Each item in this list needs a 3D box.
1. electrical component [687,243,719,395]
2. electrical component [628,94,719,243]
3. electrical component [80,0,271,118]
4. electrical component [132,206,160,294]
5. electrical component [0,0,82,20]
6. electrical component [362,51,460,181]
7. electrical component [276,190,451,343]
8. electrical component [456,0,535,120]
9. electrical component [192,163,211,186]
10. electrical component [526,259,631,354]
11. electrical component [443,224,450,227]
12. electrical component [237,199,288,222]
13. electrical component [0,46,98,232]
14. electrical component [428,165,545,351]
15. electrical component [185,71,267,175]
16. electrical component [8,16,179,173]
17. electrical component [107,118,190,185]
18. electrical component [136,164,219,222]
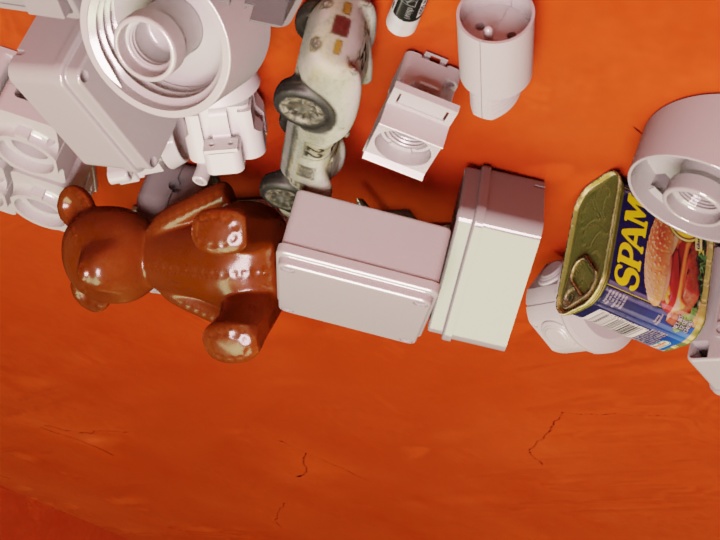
[{"bbox_3d":[0.286,0.025,0.717,0.109,0.108,0.056,-8,142,43],"label":"electrical component"},{"bbox_3d":[0.219,-0.063,0.663,0.099,0.064,0.099,27,161,10],"label":"electrical component"},{"bbox_3d":[-0.115,-0.143,0.641,0.108,0.060,0.108,11,127,16],"label":"electrical component"},{"bbox_3d":[-0.169,-0.011,1.006,0.100,0.048,0.099,11,154,15],"label":"electrical component"},{"bbox_3d":[-0.195,-0.192,0.642,0.062,0.061,0.096,11,154,14],"label":"electrical component"},{"bbox_3d":[0.034,-0.099,0.679,0.042,0.063,0.081,20,155,-6],"label":"electrical component"},{"bbox_3d":[0.000,0.000,0.745,0.109,0.056,0.108,15,161,1],"label":"electrical component"},{"bbox_3d":[0.079,-0.122,0.627,0.043,0.043,0.081,11,154,13],"label":"electrical component"},{"bbox_3d":[-0.108,-0.090,0.791,0.035,0.061,0.035,14,155,7],"label":"electrical component"},{"bbox_3d":[0.172,0.026,0.827,0.080,0.080,0.051,30,157,-25],"label":"electrical component"},{"bbox_3d":[0.077,-0.002,0.862,0.055,0.055,0.047,4,156,26],"label":"electrical component"},{"bbox_3d":[-0.062,-0.020,0.919,0.100,0.048,0.099,0,150,33],"label":"electrical component"},{"bbox_3d":[-0.282,-0.102,0.881,0.105,0.060,0.186,18,155,-2],"label":"electrical component"},{"bbox_3d":[0.089,-0.009,0.767,0.057,0.078,0.113,13,124,2],"label":"electrical component"},{"bbox_3d":[-0.094,-0.111,0.733,0.058,0.078,0.057,-5,132,2],"label":"electrical component"},{"bbox_3d":[-0.176,-0.128,0.740,0.057,0.078,0.113,8,153,25],"label":"electrical component"},{"bbox_3d":[-0.162,-0.097,0.816,0.055,0.066,0.048,-10,147,10],"label":"electrical component"},{"bbox_3d":[-0.151,-0.048,0.912,0.059,0.053,0.095,12,154,12],"label":"electrical component"}]
